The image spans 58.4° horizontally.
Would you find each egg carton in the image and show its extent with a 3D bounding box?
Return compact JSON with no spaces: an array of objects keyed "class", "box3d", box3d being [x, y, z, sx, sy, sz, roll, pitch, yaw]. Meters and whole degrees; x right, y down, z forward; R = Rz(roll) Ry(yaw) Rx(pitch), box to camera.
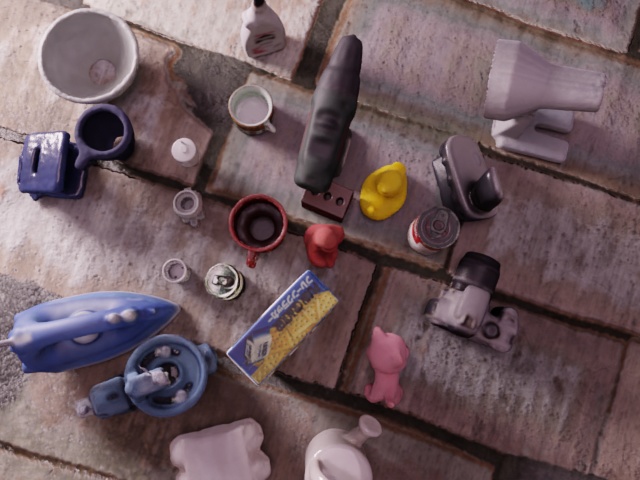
[{"class":"egg carton","box3d":[-0.157,0.347,0.903,0.150,0.069,0.107,-14,83,-3]}]

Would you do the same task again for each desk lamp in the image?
[{"class":"desk lamp","box3d":[0.344,-0.222,0.916,0.203,0.213,0.118,14,83,1]}]

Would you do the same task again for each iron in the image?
[{"class":"iron","box3d":[-0.357,0.133,0.889,0.258,0.141,0.119,-14,83,-3]}]

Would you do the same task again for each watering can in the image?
[{"class":"watering can","box3d":[0.029,0.341,0.846,0.101,0.194,0.173,11,83,0]}]

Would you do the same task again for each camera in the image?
[{"class":"camera","box3d":[0.260,0.096,0.931,0.143,0.101,0.137,23,83,2]}]

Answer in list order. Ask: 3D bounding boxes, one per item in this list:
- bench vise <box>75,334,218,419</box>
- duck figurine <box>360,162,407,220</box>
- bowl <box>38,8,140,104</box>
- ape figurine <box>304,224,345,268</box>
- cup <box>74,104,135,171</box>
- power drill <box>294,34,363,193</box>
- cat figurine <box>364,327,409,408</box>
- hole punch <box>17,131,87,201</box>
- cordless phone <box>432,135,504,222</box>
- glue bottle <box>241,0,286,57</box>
[{"class":"bench vise","box3d":[-0.258,0.225,0.840,0.207,0.219,0.121,-39,85,-6]},{"class":"duck figurine","box3d":[0.110,-0.085,0.957,0.077,0.086,0.104,32,83,3]},{"class":"bowl","box3d":[-0.382,-0.301,0.977,0.167,0.074,0.167,0,83,-1]},{"class":"ape figurine","box3d":[0.009,0.003,0.940,0.078,0.092,0.076,-38,85,-5]},{"class":"cup","box3d":[-0.352,-0.156,0.949,0.091,0.095,0.118,32,83,3]},{"class":"power drill","box3d":[0.014,-0.178,0.904,0.075,0.208,0.230,15,83,1]},{"class":"cat figurine","box3d":[0.108,0.201,0.905,0.067,0.117,0.128,0,83,-1]},{"class":"hole punch","box3d":[-0.449,-0.122,0.944,0.101,0.091,0.109,4,83,-1]},{"class":"cordless phone","box3d":[0.250,-0.109,0.914,0.094,0.185,0.147,-18,83,-3]},{"class":"glue bottle","box3d":[-0.097,-0.359,0.942,0.078,0.173,0.037,-21,83,-4]}]
